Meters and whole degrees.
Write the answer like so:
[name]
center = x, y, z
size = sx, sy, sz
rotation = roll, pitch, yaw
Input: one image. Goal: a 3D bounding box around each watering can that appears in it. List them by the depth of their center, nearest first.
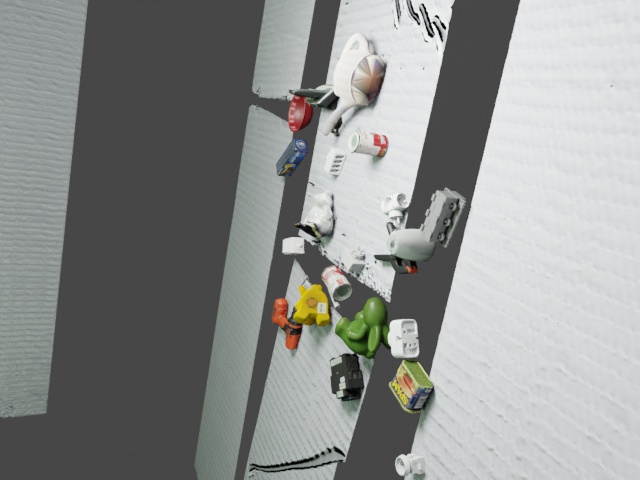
[watering can]
center = 0.099, -0.478, 1.639
size = 0.228, 0.104, 0.343
rotation = 45, 124, 57

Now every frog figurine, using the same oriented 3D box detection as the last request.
[frog figurine]
center = 0.005, -0.090, 1.795
size = 0.162, 0.122, 0.136
rotation = -55, 8, -21
